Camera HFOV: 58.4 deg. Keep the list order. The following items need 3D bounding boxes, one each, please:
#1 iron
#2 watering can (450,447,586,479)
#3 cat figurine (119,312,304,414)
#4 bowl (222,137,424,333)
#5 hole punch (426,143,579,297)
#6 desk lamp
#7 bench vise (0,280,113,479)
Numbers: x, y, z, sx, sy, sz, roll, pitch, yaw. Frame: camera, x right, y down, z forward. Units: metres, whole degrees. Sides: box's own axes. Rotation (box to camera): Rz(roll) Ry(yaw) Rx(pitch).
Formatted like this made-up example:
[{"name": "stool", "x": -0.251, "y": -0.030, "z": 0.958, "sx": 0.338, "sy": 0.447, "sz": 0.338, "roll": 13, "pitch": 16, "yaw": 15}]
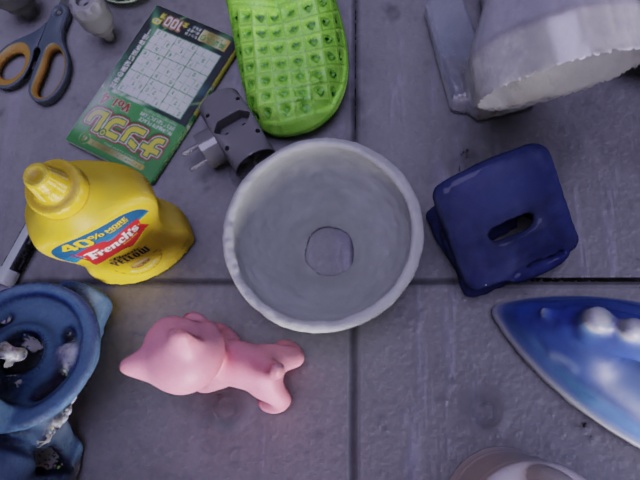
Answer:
[{"name": "iron", "x": 0.259, "y": 0.094, "z": 0.414, "sx": 0.258, "sy": 0.141, "sz": 0.119, "roll": 22, "pitch": 77, "yaw": 11}, {"name": "watering can", "x": 0.133, "y": 0.196, "z": 0.369, "sx": 0.173, "sy": 0.194, "sz": 0.101, "roll": -20, "pitch": 73, "yaw": -1}, {"name": "cat figurine", "x": -0.084, "y": 0.096, "z": 0.457, "sx": 0.127, "sy": 0.118, "sz": 0.067, "roll": 10, "pitch": 75, "yaw": 8}, {"name": "bowl", "x": 0.005, "y": 0.002, "z": 0.499, "sx": 0.167, "sy": 0.075, "sz": 0.167, "roll": -1, "pitch": 74, "yaw": 5}, {"name": "hole punch", "x": 0.156, "y": -0.014, "z": 0.481, "sx": 0.108, "sy": 0.091, "sz": 0.101, "roll": -24, "pitch": 73, "yaw": -2}, {"name": "desk lamp", "x": 0.157, "y": -0.180, "z": 0.465, "sx": 0.118, "sy": 0.214, "sz": 0.203, "roll": -13, "pitch": 73, "yaw": 2}, {"name": "bench vise", "x": -0.228, "y": 0.117, "z": 0.411, "sx": 0.121, "sy": 0.220, "sz": 0.207, "roll": -7, "pitch": 73, "yaw": 4}]
